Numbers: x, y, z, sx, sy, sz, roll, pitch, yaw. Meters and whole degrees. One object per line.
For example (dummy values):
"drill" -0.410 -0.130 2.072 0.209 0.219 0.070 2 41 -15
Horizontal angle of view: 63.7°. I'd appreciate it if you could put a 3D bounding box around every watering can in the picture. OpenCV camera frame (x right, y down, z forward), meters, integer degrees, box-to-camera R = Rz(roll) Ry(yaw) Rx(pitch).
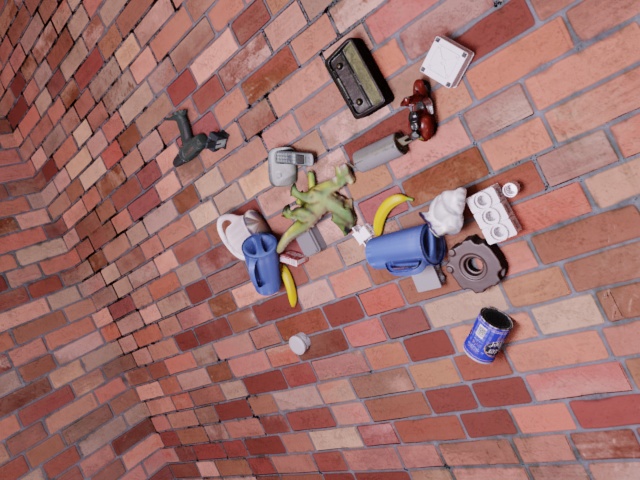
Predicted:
"watering can" -0.269 0.020 2.074 0.221 0.346 0.106 -36 8 37

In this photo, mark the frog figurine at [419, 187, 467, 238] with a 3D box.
"frog figurine" 0.387 -0.093 1.519 0.122 0.156 0.141 24 31 -20

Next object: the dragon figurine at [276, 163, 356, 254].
"dragon figurine" 0.005 -0.091 1.804 0.244 0.404 0.123 25 22 15
